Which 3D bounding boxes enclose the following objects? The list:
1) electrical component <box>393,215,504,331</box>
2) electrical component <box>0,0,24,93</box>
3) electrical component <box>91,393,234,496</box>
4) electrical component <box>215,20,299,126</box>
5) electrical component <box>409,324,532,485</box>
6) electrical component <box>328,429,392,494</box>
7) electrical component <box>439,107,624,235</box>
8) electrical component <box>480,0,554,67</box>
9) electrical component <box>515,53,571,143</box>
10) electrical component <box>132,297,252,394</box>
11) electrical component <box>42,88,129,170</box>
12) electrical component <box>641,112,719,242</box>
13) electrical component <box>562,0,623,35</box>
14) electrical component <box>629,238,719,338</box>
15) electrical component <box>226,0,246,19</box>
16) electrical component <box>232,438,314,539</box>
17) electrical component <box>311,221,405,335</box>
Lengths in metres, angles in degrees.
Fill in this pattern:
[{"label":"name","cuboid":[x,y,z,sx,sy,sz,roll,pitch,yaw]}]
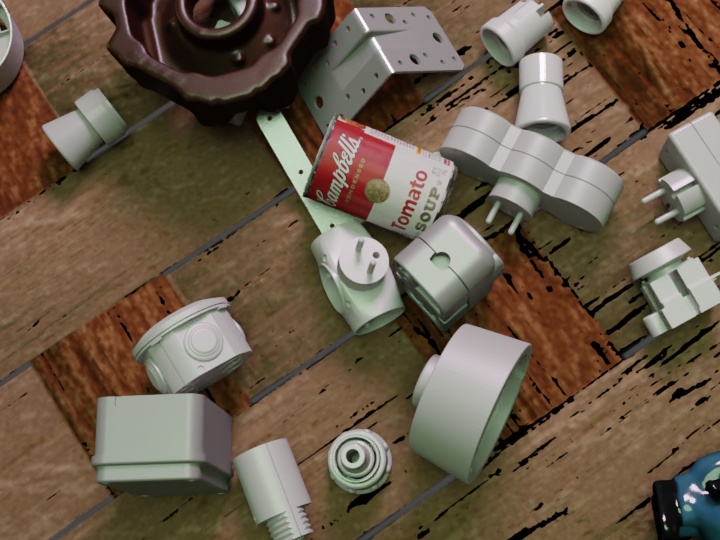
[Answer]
[{"label":"electrical component","cuboid":[0.066,0.000,0.788,0.059,0.095,0.053,-41,76,-5]},{"label":"electrical component","cuboid":[-0.333,-0.188,0.889,0.099,0.064,0.099,-1,76,5]},{"label":"electrical component","cuboid":[-0.138,0.127,0.767,0.078,0.113,0.057,-3,73,5]},{"label":"electrical component","cuboid":[-0.088,-0.152,0.866,0.077,0.047,0.065,21,79,10]},{"label":"electrical component","cuboid":[0.072,0.090,0.762,0.060,0.108,0.108,24,79,17]},{"label":"electrical component","cuboid":[-0.002,0.137,0.778,0.048,0.062,0.048,-1,76,5]},{"label":"electrical component","cuboid":[0.123,-0.063,0.821,0.138,0.052,0.073,27,80,11]},{"label":"electrical component","cuboid":[0.126,-0.191,0.860,0.046,0.040,0.040,-39,76,-10]},{"label":"electrical component","cuboid":[0.143,-0.136,0.844,0.044,0.044,0.065,0,71,5]},{"label":"electrical component","cuboid":[-0.124,0.059,0.801,0.080,0.080,0.051,-32,81,-3]},{"label":"electrical component","cuboid":[-0.222,-0.114,0.870,0.055,0.045,0.045,-38,76,-5]},{"label":"electrical component","cuboid":[0.250,-0.061,0.811,0.076,0.047,0.083,-28,75,-2]},{"label":"electrical component","cuboid":[0.191,-0.218,0.861,0.040,0.040,0.046,35,75,12]},{"label":"electrical component","cuboid":[0.232,0.010,0.797,0.066,0.048,0.055,-28,83,-2]},{"label":"electrical component","cuboid":[-0.075,-0.239,0.886,0.077,0.047,0.065,-30,75,-2]},{"label":"electrical component","cuboid":[-0.059,0.169,0.785,0.043,0.043,0.081,-23,75,-1]},{"label":"electrical component","cuboid":[0.000,0.000,0.803,0.044,0.079,0.077,-23,75,-15]}]
